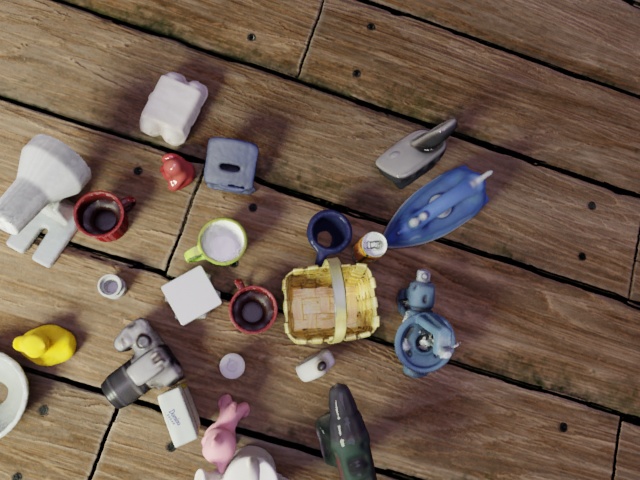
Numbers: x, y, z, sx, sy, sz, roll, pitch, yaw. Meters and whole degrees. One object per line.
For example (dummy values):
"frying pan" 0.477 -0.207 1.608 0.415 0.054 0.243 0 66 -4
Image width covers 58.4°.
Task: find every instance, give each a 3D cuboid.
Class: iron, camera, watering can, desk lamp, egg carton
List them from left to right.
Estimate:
"desk lamp" -0.508 -0.069 1.052 0.118 0.213 0.203 28 77 -1
"camera" -0.347 0.238 1.072 0.137 0.100 0.143 -37 86 -13
"egg carton" -0.305 -0.274 1.195 0.107 0.069 0.150 22 77 -3
"watering can" -0.131 0.434 1.015 0.173 0.194 0.101 -13 81 -10
"iron" 0.244 -0.066 1.193 0.258 0.141 0.118 -33 85 -13

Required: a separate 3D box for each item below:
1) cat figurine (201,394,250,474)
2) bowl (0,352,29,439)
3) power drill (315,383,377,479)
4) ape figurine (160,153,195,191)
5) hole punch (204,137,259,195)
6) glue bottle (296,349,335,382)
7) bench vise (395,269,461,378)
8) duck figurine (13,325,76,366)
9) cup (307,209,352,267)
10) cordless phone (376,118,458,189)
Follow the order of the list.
"cat figurine" -0.178 0.358 1.063 0.067 0.117 0.128 21 77 -3
"bowl" -0.606 0.283 1.041 0.167 0.074 0.167 2 79 -7
"power drill" 0.045 0.371 1.045 0.076 0.208 0.229 -14 81 -10
"ape figurine" -0.293 -0.142 1.159 0.076 0.092 0.078 6 78 -6
"hole punch" -0.180 -0.151 1.177 0.109 0.091 0.101 8 78 -6
"glue bottle" -0.003 0.237 1.083 0.078 0.173 0.037 -34 85 -12
"bench vise" 0.196 0.161 1.101 0.121 0.219 0.207 -15 81 -10
"duck figurine" -0.514 0.195 1.065 0.104 0.086 0.077 6 78 -6
"cup" 0.011 0.004 1.170 0.091 0.095 0.118 18 77 -4
"cordless phone" 0.204 -0.190 1.189 0.148 0.185 0.094 -40 86 -13
